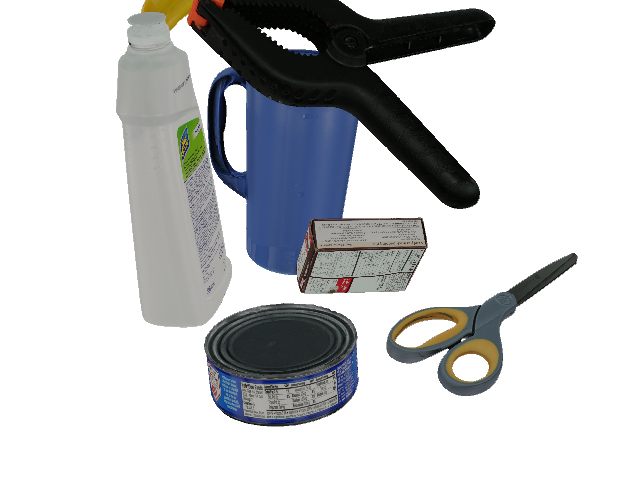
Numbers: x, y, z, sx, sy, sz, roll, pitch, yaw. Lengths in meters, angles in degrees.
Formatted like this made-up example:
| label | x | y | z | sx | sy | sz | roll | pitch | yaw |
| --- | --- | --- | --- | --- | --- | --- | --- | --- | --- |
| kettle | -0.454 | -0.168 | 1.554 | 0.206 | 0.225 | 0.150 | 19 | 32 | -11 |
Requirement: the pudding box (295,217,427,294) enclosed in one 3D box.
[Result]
| label | x | y | z | sx | sy | sz | roll | pitch | yaw |
| --- | --- | --- | --- | --- | --- | --- | --- | --- | --- |
| pudding box | 0.038 | 0.015 | 1.034 | 0.113 | 0.039 | 0.090 | -2 | -31 | -13 |

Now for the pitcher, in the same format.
| label | x | y | z | sx | sy | sz | roll | pitch | yaw |
| --- | --- | --- | --- | --- | --- | --- | --- | --- | --- |
| pitcher | -0.036 | -0.088 | 1.216 | 0.144 | 0.243 | 0.149 | -20 | 37 | -40 |

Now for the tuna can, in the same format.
| label | x | y | z | sx | sy | sz | roll | pitch | yaw |
| --- | --- | --- | --- | --- | --- | --- | --- | --- | --- |
| tuna can | -0.021 | 0.069 | 0.601 | 0.086 | 0.034 | 0.086 | -3 | 23 | 1 |

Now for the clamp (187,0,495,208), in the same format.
| label | x | y | z | sx | sy | sz | roll | pitch | yaw |
| --- | --- | --- | --- | --- | --- | --- | --- | --- | --- |
| clamp | 0.018 | -0.107 | 0.678 | 0.209 | 0.164 | 0.036 | 12 | -35 | -14 |

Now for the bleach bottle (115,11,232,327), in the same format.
| label | x | y | z | sx | sy | sz | roll | pitch | yaw |
| --- | --- | --- | --- | --- | --- | --- | --- | --- | --- |
| bleach bottle | -0.119 | -0.058 | 0.845 | 0.068 | 0.251 | 0.102 | 2 | 31 | 8 |

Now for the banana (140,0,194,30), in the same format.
| label | x | y | z | sx | sy | sz | roll | pitch | yaw |
| --- | --- | --- | --- | --- | --- | --- | --- | --- | --- |
| banana | -0.106 | -0.228 | 1.002 | 0.197 | 0.070 | 0.037 | -22 | -28 | -47 |

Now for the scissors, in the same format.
| label | x | y | z | sx | sy | sz | roll | pitch | yaw |
| --- | --- | --- | --- | --- | --- | --- | --- | --- | --- |
| scissors | 0.148 | 0.065 | 0.832 | 0.201 | 0.016 | 0.096 | -16 | 44 | -22 |
